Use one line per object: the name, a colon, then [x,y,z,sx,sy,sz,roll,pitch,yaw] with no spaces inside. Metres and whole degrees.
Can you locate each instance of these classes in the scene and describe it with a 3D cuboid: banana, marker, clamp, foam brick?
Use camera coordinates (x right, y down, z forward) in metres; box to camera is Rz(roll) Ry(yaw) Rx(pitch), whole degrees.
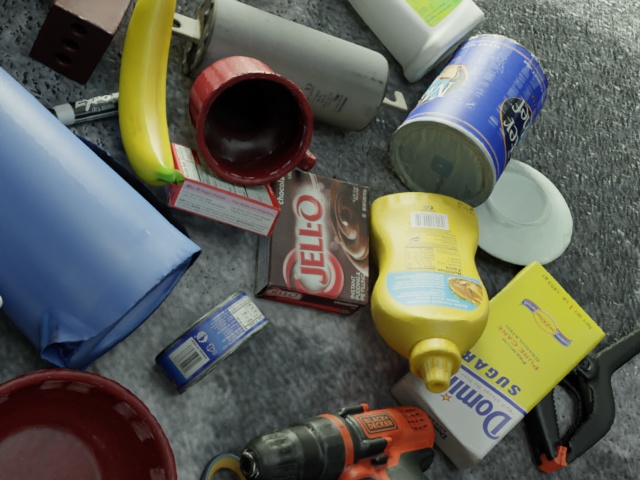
banana: [-0.132,-0.120,0.847,0.037,0.070,0.198,19,57,-48]
marker: [-0.185,-0.106,0.863,0.120,0.020,0.020,-18,77,-34]
clamp: [0.243,0.119,0.981,0.164,0.036,0.210,21,58,-11]
foam brick: [-0.191,-0.173,0.856,0.053,0.078,0.051,28,55,-15]

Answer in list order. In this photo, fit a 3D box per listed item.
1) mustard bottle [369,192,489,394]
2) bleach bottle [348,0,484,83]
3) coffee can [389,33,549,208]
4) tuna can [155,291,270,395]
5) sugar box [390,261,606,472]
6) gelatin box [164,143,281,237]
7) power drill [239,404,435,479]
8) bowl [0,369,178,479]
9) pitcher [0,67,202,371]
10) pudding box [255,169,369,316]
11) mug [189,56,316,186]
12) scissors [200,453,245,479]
mustard bottle: [0.090,0.044,0.886,0.096,0.058,0.191,6,45,-6]
bleach bottle: [0.043,-0.277,1.046,0.251,0.068,0.102,47,54,1]
coffee can: [0.141,-0.111,0.994,0.103,0.103,0.140,41,54,-7]
tuna can: [-0.081,0.076,0.795,0.086,0.086,0.034,-37,87,-36]
sugar box: [0.154,0.105,0.914,0.176,0.048,0.093,-38,80,-29]
gelatin box: [-0.082,-0.041,0.861,0.089,0.030,0.073,17,22,-22]
power drill: [0.050,0.202,0.777,0.184,0.057,0.188,-3,45,-41]
bowl: [-0.179,0.167,0.705,0.161,0.055,0.162,6,79,-29]
pitcher: [-0.206,-0.031,0.759,0.145,0.149,0.243,-44,89,-12]
pudding box: [-0.006,0.001,0.900,0.090,0.039,0.113,13,62,-23]
mug: [-0.051,-0.095,0.865,0.117,0.093,0.081,31,11,-26]
scissors: [-0.063,0.241,0.770,0.096,0.016,0.201,30,56,-12]
